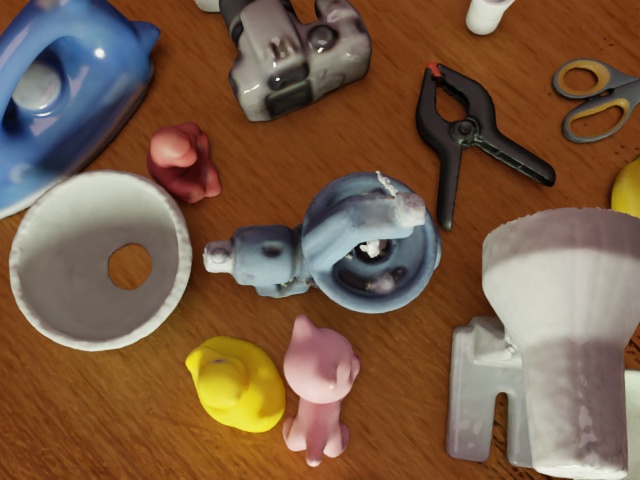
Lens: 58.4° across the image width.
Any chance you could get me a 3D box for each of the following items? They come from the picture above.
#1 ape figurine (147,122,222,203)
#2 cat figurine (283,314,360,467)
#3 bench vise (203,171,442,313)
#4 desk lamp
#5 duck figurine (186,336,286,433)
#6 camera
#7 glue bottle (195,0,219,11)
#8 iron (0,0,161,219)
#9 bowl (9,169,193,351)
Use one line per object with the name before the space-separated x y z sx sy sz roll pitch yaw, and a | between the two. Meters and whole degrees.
ape figurine | -0.136 -0.081 0.553 0.076 0.092 0.078 18 82 5
cat figurine | -0.001 0.132 0.501 0.067 0.118 0.128 5 81 3
bench vise | 0.009 0.013 0.468 0.207 0.220 0.121 -23 80 -1
desk lamp | 0.176 0.093 0.452 0.118 0.213 0.203 5 81 3
duck figurine | -0.080 0.133 0.520 0.104 0.086 0.077 42 85 8
camera | -0.036 -0.211 0.566 0.143 0.101 0.137 -24 81 -2
glue bottle | -0.120 -0.297 0.546 0.037 0.173 0.078 -3 81 2
iron | -0.272 -0.139 0.543 0.118 0.141 0.258 31 83 7
bowl | -0.197 0.021 0.548 0.167 0.075 0.167 0 81 2
